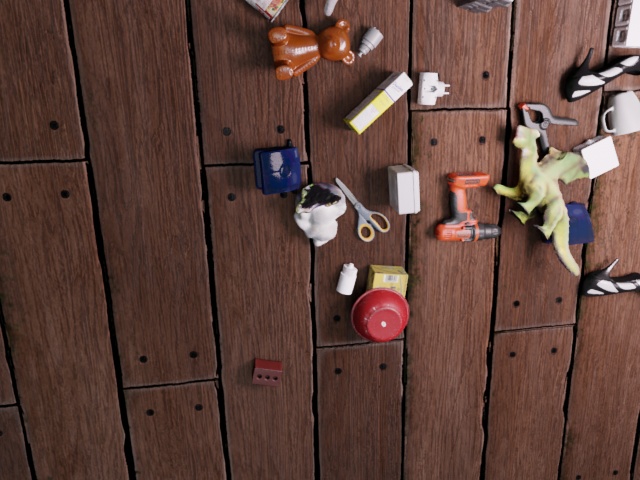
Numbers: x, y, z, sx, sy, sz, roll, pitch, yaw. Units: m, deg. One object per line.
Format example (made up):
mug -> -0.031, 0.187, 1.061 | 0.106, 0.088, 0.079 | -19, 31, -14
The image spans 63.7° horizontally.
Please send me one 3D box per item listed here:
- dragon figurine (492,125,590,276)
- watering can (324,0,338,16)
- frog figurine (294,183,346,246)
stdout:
dragon figurine -> 0.616, -0.126, 1.345 | 0.243, 0.123, 0.408 | -44, 101, -3
watering can -> 0.119, -0.674, 1.159 | 0.224, 0.105, 0.344 | 5, 104, -10
frog figurine -> 0.004, -0.067, 1.323 | 0.138, 0.125, 0.156 | -29, 144, -8
